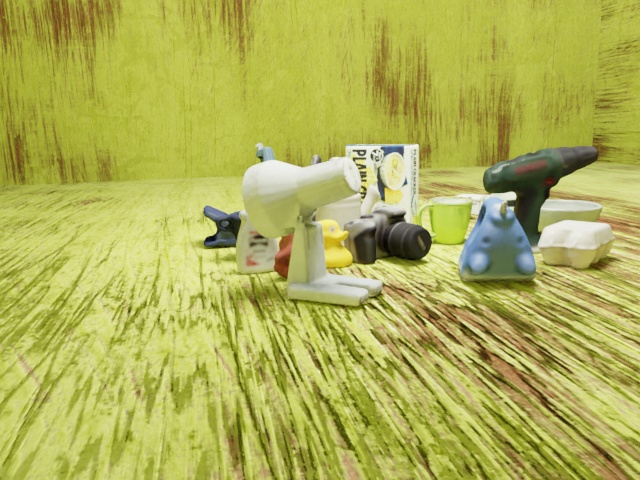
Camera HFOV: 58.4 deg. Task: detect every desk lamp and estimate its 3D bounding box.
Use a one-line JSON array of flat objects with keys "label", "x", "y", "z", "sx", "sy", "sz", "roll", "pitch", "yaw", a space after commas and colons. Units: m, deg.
[{"label": "desk lamp", "x": -0.012, "y": -0.020, "z": 0.882, "sx": 0.202, "sy": 0.213, "sz": 0.118, "roll": 4, "pitch": 13, "yaw": 26}]

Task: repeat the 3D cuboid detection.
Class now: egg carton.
[{"label": "egg carton", "x": 0.476, "y": 0.006, "z": 1.063, "sx": 0.107, "sy": 0.069, "sz": 0.151, "roll": 8, "pitch": 15, "yaw": 41}]

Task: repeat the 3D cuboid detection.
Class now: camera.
[{"label": "camera", "x": 0.136, "y": -0.010, "z": 1.103, "sx": 0.143, "sy": 0.101, "sz": 0.136, "roll": -9, "pitch": 13, "yaw": -33}]

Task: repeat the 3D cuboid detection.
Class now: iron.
[{"label": "iron", "x": 0.297, "y": -0.013, "z": 0.993, "sx": 0.118, "sy": 0.141, "sz": 0.258, "roll": 0, "pitch": 11, "yaw": 7}]

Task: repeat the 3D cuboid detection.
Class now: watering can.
[{"label": "watering can", "x": 0.045, "y": -0.082, "z": 1.237, "sx": 0.173, "sy": 0.194, "sz": 0.100, "roll": -12, "pitch": 15, "yaw": -42}]

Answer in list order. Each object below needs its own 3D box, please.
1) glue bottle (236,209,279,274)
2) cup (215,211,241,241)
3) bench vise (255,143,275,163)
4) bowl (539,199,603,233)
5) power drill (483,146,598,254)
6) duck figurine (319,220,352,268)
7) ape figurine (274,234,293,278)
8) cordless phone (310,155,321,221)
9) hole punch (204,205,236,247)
[{"label": "glue bottle", "x": -0.115, "y": -0.027, "z": 1.033, "sx": 0.078, "sy": 0.173, "sz": 0.037, "roll": -6, "pitch": 12, "yaw": -21}, {"label": "cup", "x": -0.148, "y": -0.008, "z": 1.143, "sx": 0.118, "sy": 0.095, "sz": 0.091, "roll": -4, "pitch": 11, "yaw": -12}, {"label": "bench vise", "x": -0.114, "y": -0.145, "z": 1.512, "sx": 0.206, "sy": 0.220, "sz": 0.122, "roll": 6, "pitch": 13, "yaw": 33}, {"label": "bowl", "x": 0.549, "y": -0.046, "z": 1.303, "sx": 0.167, "sy": 0.075, "sz": 0.167, "roll": -1, "pitch": 11, "yaw": 1}, {"label": "power drill", "x": 0.442, "y": -0.082, "z": 1.153, "sx": 0.229, "sy": 0.208, "sz": 0.075, "roll": -3, "pitch": 11, "yaw": -5}, {"label": "duck figurine", "x": 0.010, "y": 0.004, "z": 1.087, "sx": 0.104, "sy": 0.086, "sz": 0.078, "roll": 4, "pitch": 12, "yaw": 25}, {"label": "ape figurine", "x": -0.048, "y": 0.020, "z": 0.998, "sx": 0.078, "sy": 0.092, "sz": 0.075, "roll": -11, "pitch": 15, "yaw": -40}, {"label": "cordless phone", "x": -0.011, "y": -0.128, "z": 1.504, "sx": 0.094, "sy": 0.185, "sz": 0.147, "roll": -4, "pitch": 12, "yaw": -13}, {"label": "hole punch", "x": -0.214, "y": -0.035, "z": 1.298, "sx": 0.101, "sy": 0.091, "sz": 0.108, "roll": -3, "pitch": 11, "yaw": -10}]
